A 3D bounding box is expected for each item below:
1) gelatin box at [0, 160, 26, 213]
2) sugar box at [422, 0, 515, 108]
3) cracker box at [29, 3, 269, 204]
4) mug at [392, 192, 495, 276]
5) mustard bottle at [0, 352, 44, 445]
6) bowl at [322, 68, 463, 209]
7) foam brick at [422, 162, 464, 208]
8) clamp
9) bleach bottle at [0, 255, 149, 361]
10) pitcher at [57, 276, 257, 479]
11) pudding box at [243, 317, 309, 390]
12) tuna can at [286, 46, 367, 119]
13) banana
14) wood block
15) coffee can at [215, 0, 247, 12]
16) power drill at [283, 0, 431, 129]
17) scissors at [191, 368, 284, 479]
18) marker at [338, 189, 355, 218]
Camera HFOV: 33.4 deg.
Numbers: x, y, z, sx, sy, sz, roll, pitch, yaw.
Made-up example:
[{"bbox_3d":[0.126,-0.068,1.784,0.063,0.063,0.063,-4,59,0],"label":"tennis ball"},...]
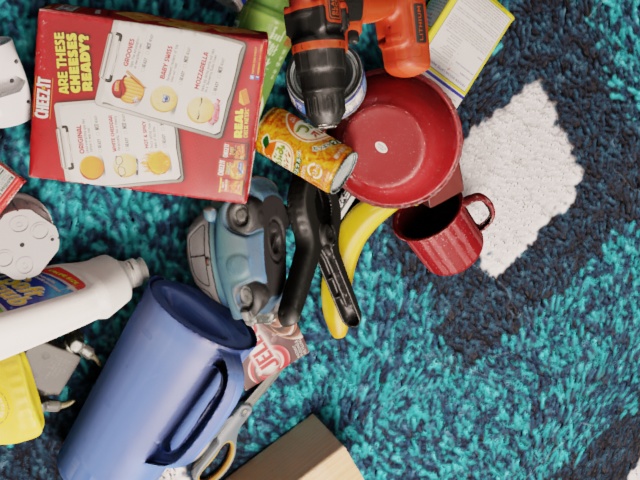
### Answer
[{"bbox_3d":[-0.338,-0.056,1.018,0.089,0.030,0.073,38,89,-1],"label":"gelatin box"},{"bbox_3d":[0.140,-0.210,1.232,0.093,0.048,0.176,30,97,-34],"label":"sugar box"},{"bbox_3d":[-0.165,-0.133,1.036,0.213,0.072,0.164,7,107,-4],"label":"cracker box"},{"bbox_3d":[0.157,-0.016,1.288,0.117,0.093,0.081,-30,130,12],"label":"mug"},{"bbox_3d":[-0.385,0.177,1.080,0.191,0.058,0.096,-15,101,-7],"label":"mustard bottle"},{"bbox_3d":[0.074,-0.108,1.178,0.162,0.055,0.162,4,105,13],"label":"bowl"},{"bbox_3d":[0.124,-0.081,1.256,0.051,0.078,0.053,-27,121,-19],"label":"foam brick"},{"bbox_3d":[-0.008,0.001,1.183,0.164,0.036,0.210,-5,88,-63],"label":"clamp"},{"bbox_3d":[-0.296,0.066,1.085,0.250,0.103,0.068,-20,126,-29],"label":"bleach bottle"},{"bbox_3d":[-0.177,0.174,1.144,0.145,0.149,0.243,32,103,-2],"label":"pitcher"},{"bbox_3d":[-0.074,0.107,1.247,0.090,0.039,0.113,-31,121,-13],"label":"pudding box"},{"bbox_3d":[0.006,-0.172,1.147,0.086,0.086,0.034,-41,160,-8],"label":"tuna can"},{"bbox_3d":[0.041,0.020,1.262,0.198,0.070,0.037,-62,158,15],"label":"banana"},{"bbox_3d":[-0.054,0.323,1.315,0.206,0.091,0.090,-35,123,-12],"label":"wood block"},{"bbox_3d":[-0.075,-0.309,1.038,0.102,0.103,0.140,40,88,-34],"label":"coffee can"},{"bbox_3d":[0.040,-0.204,1.078,0.187,0.057,0.184,-9,95,-52],"label":"power drill"},{"bbox_3d":[-0.111,0.205,1.281,0.096,0.016,0.202,24,97,-34],"label":"scissors"},{"bbox_3d":[0.029,-0.045,1.253,0.020,0.020,0.121,32,92,-34],"label":"marker"}]
